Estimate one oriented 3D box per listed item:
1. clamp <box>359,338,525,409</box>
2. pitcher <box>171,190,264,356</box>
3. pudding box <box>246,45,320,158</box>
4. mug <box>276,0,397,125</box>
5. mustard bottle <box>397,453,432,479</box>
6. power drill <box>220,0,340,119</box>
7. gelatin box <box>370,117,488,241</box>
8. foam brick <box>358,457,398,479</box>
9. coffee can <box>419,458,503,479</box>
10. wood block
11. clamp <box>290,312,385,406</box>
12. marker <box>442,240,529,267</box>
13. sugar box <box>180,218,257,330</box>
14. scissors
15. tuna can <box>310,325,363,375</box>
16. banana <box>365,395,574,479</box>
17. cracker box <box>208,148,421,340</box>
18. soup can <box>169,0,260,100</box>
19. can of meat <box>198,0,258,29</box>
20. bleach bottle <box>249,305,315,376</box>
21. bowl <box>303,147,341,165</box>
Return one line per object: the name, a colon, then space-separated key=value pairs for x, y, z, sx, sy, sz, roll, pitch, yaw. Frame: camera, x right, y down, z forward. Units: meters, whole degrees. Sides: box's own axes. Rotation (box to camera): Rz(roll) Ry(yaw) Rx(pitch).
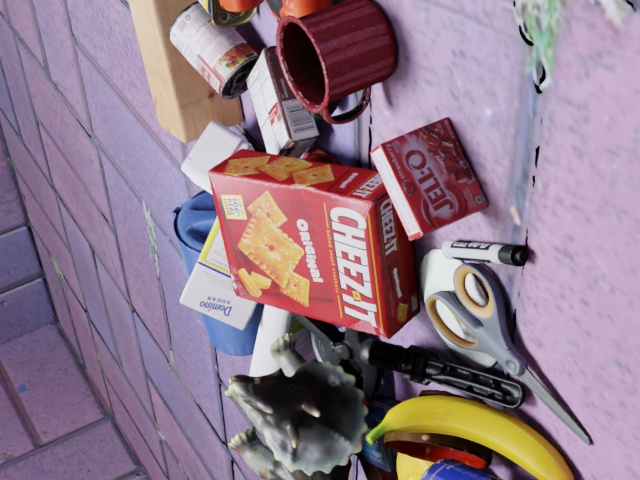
clamp: x=0.093 y=0.124 z=1.079 sx=0.210 sy=0.164 sz=0.036 roll=-178 pitch=107 yaw=-74
pitcher: x=-0.112 y=0.054 z=1.488 sx=0.243 sy=0.145 sz=0.149 roll=84 pitch=169 yaw=-46
pudding box: x=-0.044 y=-0.150 z=1.198 sx=0.090 sy=0.039 sz=0.113 roll=138 pitch=118 yaw=-69
mug: x=0.019 y=-0.164 z=0.992 sx=0.093 sy=0.081 sz=0.117 roll=33 pitch=142 yaw=54
mustard bottle: x=0.158 y=0.287 z=1.168 sx=0.192 sy=0.058 sz=0.096 roll=25 pitch=131 yaw=59
power drill: x=-0.042 y=-0.235 z=1.101 sx=0.188 sy=0.057 sz=0.184 roll=46 pitch=155 yaw=38
gelatin box: x=0.096 y=-0.054 z=0.937 sx=0.089 sy=0.073 sz=0.030 roll=65 pitch=159 yaw=3
foam brick: x=0.090 y=0.294 z=1.344 sx=0.053 sy=0.051 sz=0.078 roll=2 pitch=114 yaw=66
coffee can: x=0.167 y=0.282 z=1.029 sx=0.141 sy=0.102 sz=0.103 roll=14 pitch=127 yaw=43
wood block: x=-0.171 y=-0.241 z=1.350 sx=0.090 sy=0.090 sz=0.206 roll=38 pitch=145 yaw=50
clamp: x=0.037 y=0.120 z=1.283 sx=0.120 sy=0.039 sz=0.171 roll=-18 pitch=109 yaw=44
marker: x=0.147 y=0.011 z=0.958 sx=0.121 sy=0.020 sz=0.020 roll=6 pitch=118 yaw=66
sugar box: x=-0.100 y=0.018 z=1.339 sx=0.048 sy=0.093 sz=0.176 roll=-79 pitch=15 yaw=-66
scissors: x=0.178 y=0.094 z=0.972 sx=0.202 sy=0.016 sz=0.096 roll=35 pitch=128 yaw=33
tuna can: x=0.022 y=0.140 z=1.369 sx=0.086 sy=0.033 sz=0.086 roll=50 pitch=153 yaw=36
banana: x=0.147 y=0.187 z=1.022 sx=0.198 sy=0.069 sz=0.037 roll=10 pitch=153 yaw=15
cracker box: x=-0.007 y=0.001 z=1.128 sx=0.214 sy=0.072 sz=0.164 roll=13 pitch=126 yaw=35
soup can: x=-0.121 y=-0.224 z=1.254 sx=0.102 sy=0.068 sz=0.069 roll=48 pitch=155 yaw=13
can of meat: x=-0.114 y=-0.303 z=1.198 sx=0.084 sy=0.057 sz=0.102 roll=52 pitch=154 yaw=37
bleach bottle: x=-0.035 y=0.100 z=1.400 sx=0.068 sy=0.102 sz=0.251 roll=36 pitch=139 yaw=22
bowl: x=-0.002 y=-0.023 z=1.227 sx=0.162 sy=0.055 sz=0.162 roll=51 pitch=154 yaw=36
